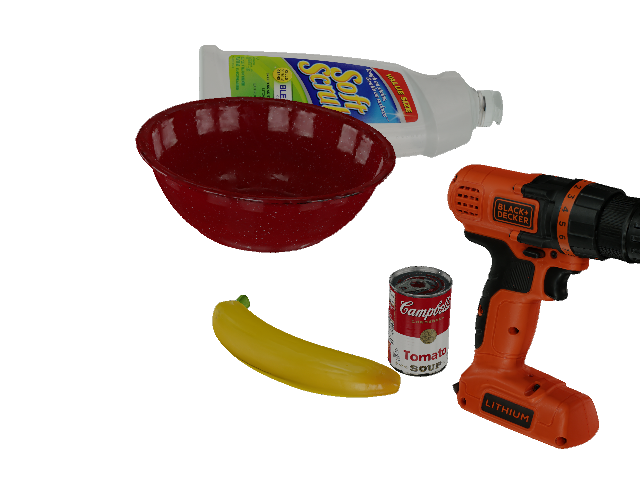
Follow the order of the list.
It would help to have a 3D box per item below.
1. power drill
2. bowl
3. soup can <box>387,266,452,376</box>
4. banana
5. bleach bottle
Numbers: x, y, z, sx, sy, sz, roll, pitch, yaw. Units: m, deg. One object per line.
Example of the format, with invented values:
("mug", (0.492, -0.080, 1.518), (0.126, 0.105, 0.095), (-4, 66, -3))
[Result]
("power drill", (0.167, 0.047, 0.755), (0.057, 0.188, 0.185), (-11, 21, -43))
("bowl", (-0.035, -0.037, 0.674), (0.162, 0.055, 0.162), (4, 27, -2))
("soup can", (0.107, 0.088, 1.163), (0.068, 0.102, 0.068), (0, 25, 0))
("banana", (-0.027, 0.082, 0.841), (0.069, 0.037, 0.198), (-26, 35, -34))
("bleach bottle", (0.025, -0.115, 0.896), (0.250, 0.102, 0.068), (-2, -29, -4))
